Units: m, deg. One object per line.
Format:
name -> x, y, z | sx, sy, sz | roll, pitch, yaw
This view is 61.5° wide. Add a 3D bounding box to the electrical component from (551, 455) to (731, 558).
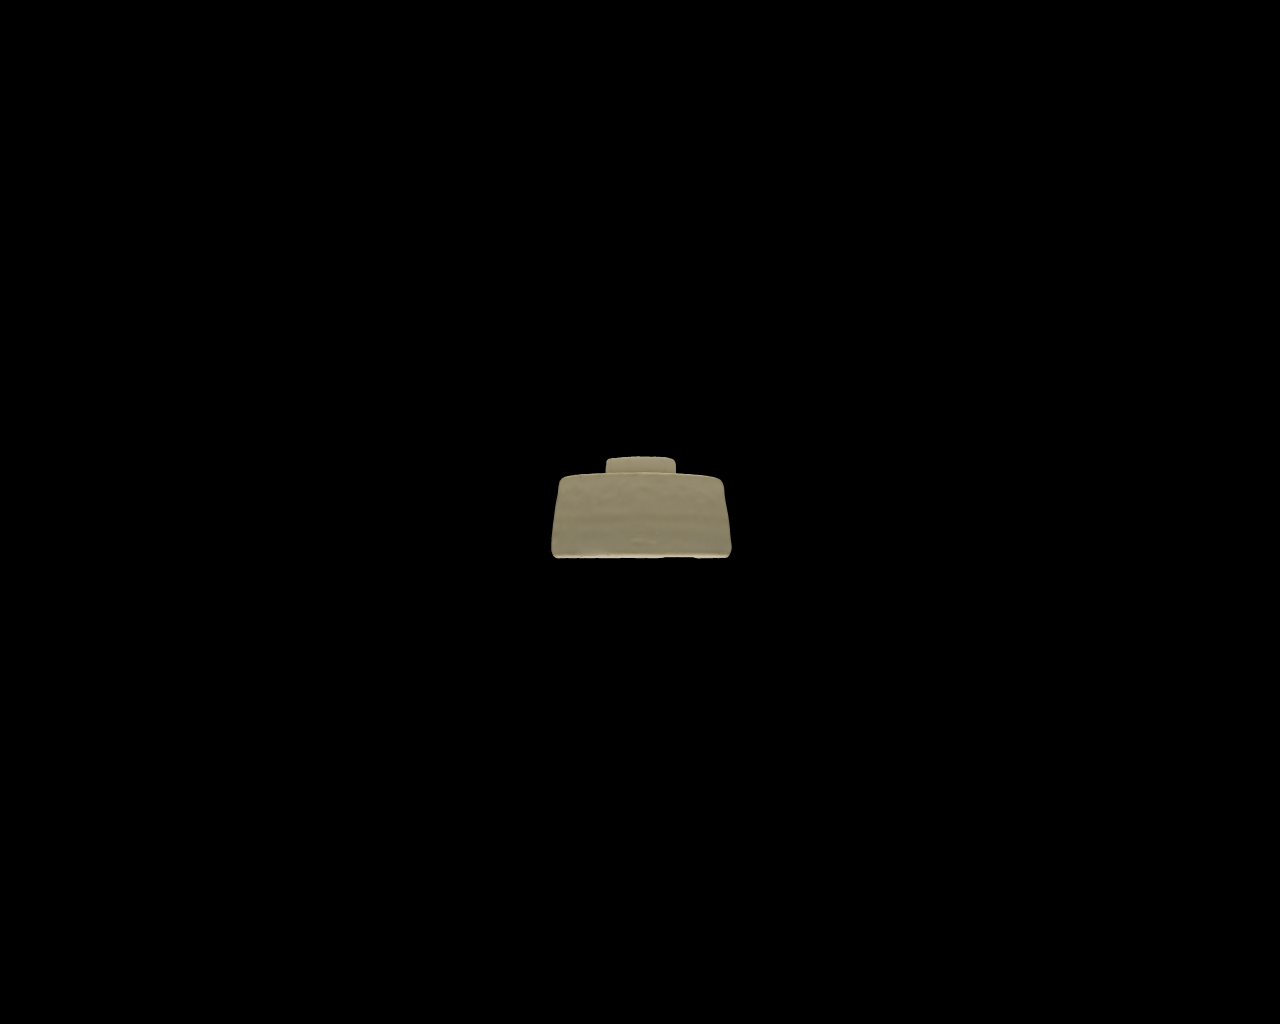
electrical component -> 0.001, -0.003, 0.650 | 0.108, 0.060, 0.108 | 0, -3, 0
